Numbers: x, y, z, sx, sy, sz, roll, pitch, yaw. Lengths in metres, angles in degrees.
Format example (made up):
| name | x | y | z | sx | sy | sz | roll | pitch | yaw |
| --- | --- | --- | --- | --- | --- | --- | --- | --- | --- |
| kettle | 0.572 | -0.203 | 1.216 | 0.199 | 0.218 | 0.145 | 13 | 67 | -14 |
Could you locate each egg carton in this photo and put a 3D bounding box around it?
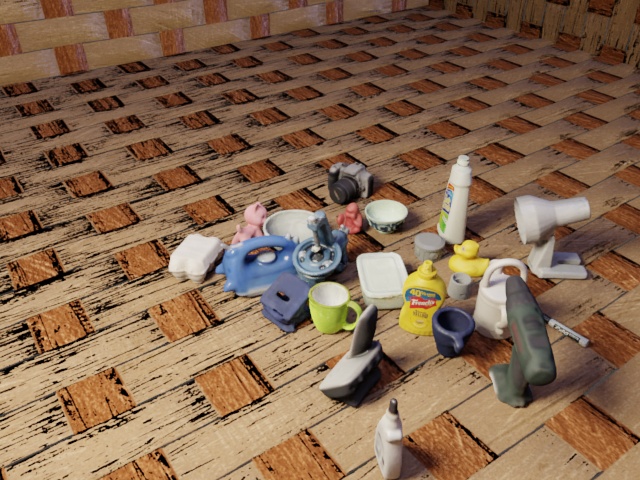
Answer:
| name | x | y | z | sx | sy | sz | roll | pitch | yaw |
| --- | --- | --- | --- | --- | --- | --- | --- | --- | --- |
| egg carton | -0.318 | 0.044 | 1.478 | 0.107 | 0.069 | 0.150 | 10 | 37 | 13 |

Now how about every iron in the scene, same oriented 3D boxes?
| name | x | y | z | sx | sy | sz | roll | pitch | yaw |
| --- | --- | --- | --- | --- | --- | --- | --- | --- | --- |
| iron | -0.127 | 0.041 | 1.421 | 0.259 | 0.141 | 0.118 | -14 | 38 | -19 |

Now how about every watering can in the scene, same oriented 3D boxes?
| name | x | y | z | sx | sy | sz | roll | pitch | yaw |
| --- | --- | --- | --- | --- | --- | --- | --- | --- | --- |
| watering can | 0.401 | 0.114 | 1.277 | 0.101 | 0.194 | 0.172 | -9 | 37 | -12 |

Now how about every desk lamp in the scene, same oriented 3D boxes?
| name | x | y | z | sx | sy | sz | roll | pitch | yaw |
| --- | --- | --- | --- | --- | --- | --- | --- | --- | --- |
| desk lamp | 0.580 | -0.015 | 1.441 | 0.203 | 0.214 | 0.118 | 1 | 36 | 2 |

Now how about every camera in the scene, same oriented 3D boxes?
| name | x | y | z | sx | sy | sz | roll | pitch | yaw |
| --- | --- | --- | --- | --- | --- | --- | --- | --- | --- |
| camera | 0.076 | -0.179 | 1.761 | 0.142 | 0.101 | 0.137 | 23 | 42 | 28 |

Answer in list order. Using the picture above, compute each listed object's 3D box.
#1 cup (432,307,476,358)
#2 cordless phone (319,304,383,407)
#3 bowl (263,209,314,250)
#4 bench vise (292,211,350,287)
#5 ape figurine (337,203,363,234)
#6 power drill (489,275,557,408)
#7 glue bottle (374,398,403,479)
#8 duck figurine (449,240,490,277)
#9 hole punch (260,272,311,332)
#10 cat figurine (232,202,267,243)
| name | x | y | z | sx | sy | sz | roll | pitch | yaw |
| --- | --- | --- | --- | --- | --- | --- | --- | --- | --- |
| cup | 0.283 | 0.214 | 1.223 | 0.091 | 0.095 | 0.117 | -1 | 36 | -2 |
| cordless phone | 0.066 | 0.222 | 1.134 | 0.094 | 0.185 | 0.148 | 19 | 40 | 25 |
| bowl | -0.069 | -0.010 | 1.550 | 0.167 | 0.075 | 0.167 | 0 | 36 | 0 |
| bench vise | 0.001 | 0.003 | 1.407 | 0.121 | 0.220 | 0.207 | 8 | 37 | 11 |
| ape figurine | 0.089 | -0.063 | 1.609 | 0.076 | 0.092 | 0.077 | -24 | 42 | -30 |
| power drill | 0.392 | 0.214 | 1.127 | 0.075 | 0.208 | 0.229 | -1 | 36 | -1 |
| glue bottle | 0.122 | 0.334 | 0.989 | 0.037 | 0.173 | 0.078 | -6 | 36 | -8 |
| duck figurine | 0.387 | 0.042 | 1.470 | 0.104 | 0.086 | 0.077 | 12 | 38 | 16 |
| hole punch | -0.077 | 0.142 | 1.325 | 0.108 | 0.091 | 0.101 | 29 | 45 | 34 |
| cat figurine | -0.187 | -0.046 | 1.563 | 0.067 | 0.118 | 0.128 | 20 | 41 | 26 |
